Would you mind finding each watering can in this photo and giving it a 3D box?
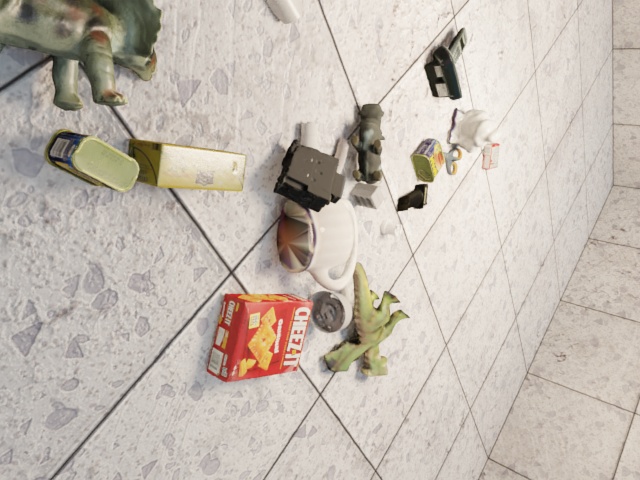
[{"bbox_3d":[0.003,-0.057,1.132,0.225,0.104,0.348,-4,90,-48],"label":"watering can"}]

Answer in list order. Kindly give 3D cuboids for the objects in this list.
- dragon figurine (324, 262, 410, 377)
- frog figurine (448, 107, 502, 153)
[{"bbox_3d":[0.103,0.242,1.336,0.245,0.123,0.403,-53,135,-14],"label":"dragon figurine"},{"bbox_3d":[0.483,-0.331,1.564,0.121,0.160,0.139,45,68,-48],"label":"frog figurine"}]
